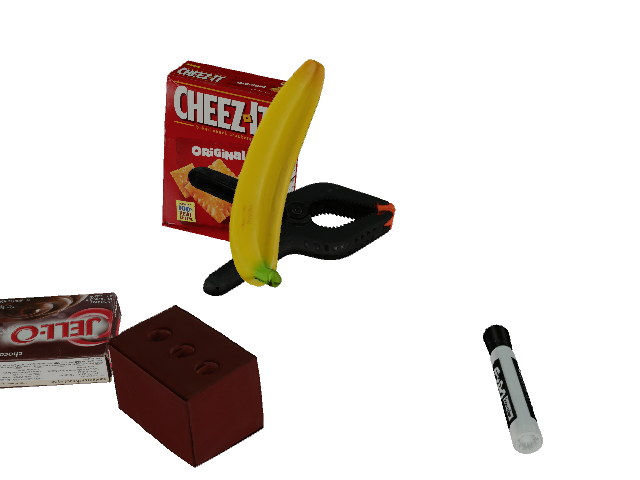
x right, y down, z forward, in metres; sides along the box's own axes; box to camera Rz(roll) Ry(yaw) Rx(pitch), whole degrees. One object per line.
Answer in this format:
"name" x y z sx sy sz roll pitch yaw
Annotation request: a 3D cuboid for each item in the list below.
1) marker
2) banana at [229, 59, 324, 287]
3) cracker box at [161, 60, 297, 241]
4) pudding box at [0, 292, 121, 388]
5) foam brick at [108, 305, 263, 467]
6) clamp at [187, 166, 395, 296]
"marker" 0.127 0.095 0.716 0.020 0.020 0.121 0 31 -2
"banana" -0.033 -0.042 0.782 0.070 0.197 0.037 -19 -40 40
"cracker box" -0.115 -0.105 1.365 0.164 0.214 0.072 14 29 14
"pudding box" -0.240 0.089 0.959 0.113 0.039 0.090 -5 33 -2
"foam brick" -0.078 0.083 0.619 0.052 0.051 0.078 -27 39 -37
"clamp" -0.028 -0.010 1.063 0.210 0.164 0.036 1 -42 -6
